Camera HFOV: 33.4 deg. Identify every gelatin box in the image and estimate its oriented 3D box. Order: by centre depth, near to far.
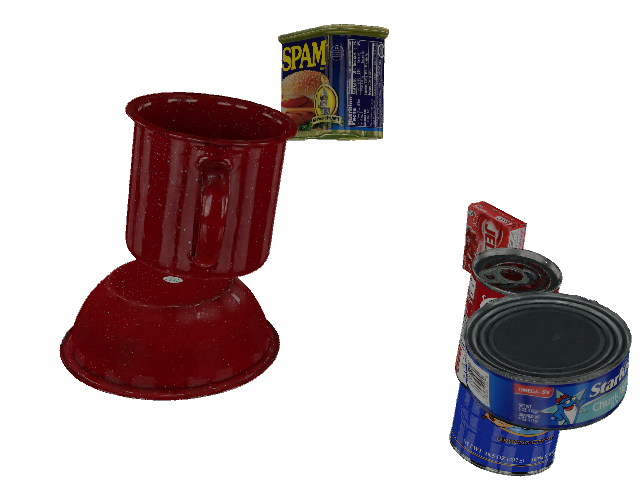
[{"bbox_3d":[0.204,0.007,1.264,0.030,0.089,0.073,-15,32,-29],"label":"gelatin box"}]

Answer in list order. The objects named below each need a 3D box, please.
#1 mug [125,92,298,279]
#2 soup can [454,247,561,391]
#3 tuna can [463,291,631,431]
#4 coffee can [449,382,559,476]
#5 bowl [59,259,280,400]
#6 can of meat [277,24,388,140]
[{"bbox_3d":[-0.061,-0.025,0.577,0.093,0.081,0.117,4,22,-14],"label":"mug"},{"bbox_3d":[0.143,0.066,0.826,0.068,0.102,0.068,4,30,-2],"label":"soup can"},{"bbox_3d":[0.119,0.063,0.564,0.086,0.034,0.086,-4,27,2],"label":"tuna can"},{"bbox_3d":[0.183,0.134,1.008,0.103,0.140,0.103,6,22,-3],"label":"coffee can"},{"bbox_3d":[-0.109,0.053,0.781,0.162,0.055,0.162,2,22,-1],"label":"bowl"},{"bbox_3d":[0.008,-0.121,0.841,0.057,0.084,0.102,-1,4,-31],"label":"can of meat"}]
